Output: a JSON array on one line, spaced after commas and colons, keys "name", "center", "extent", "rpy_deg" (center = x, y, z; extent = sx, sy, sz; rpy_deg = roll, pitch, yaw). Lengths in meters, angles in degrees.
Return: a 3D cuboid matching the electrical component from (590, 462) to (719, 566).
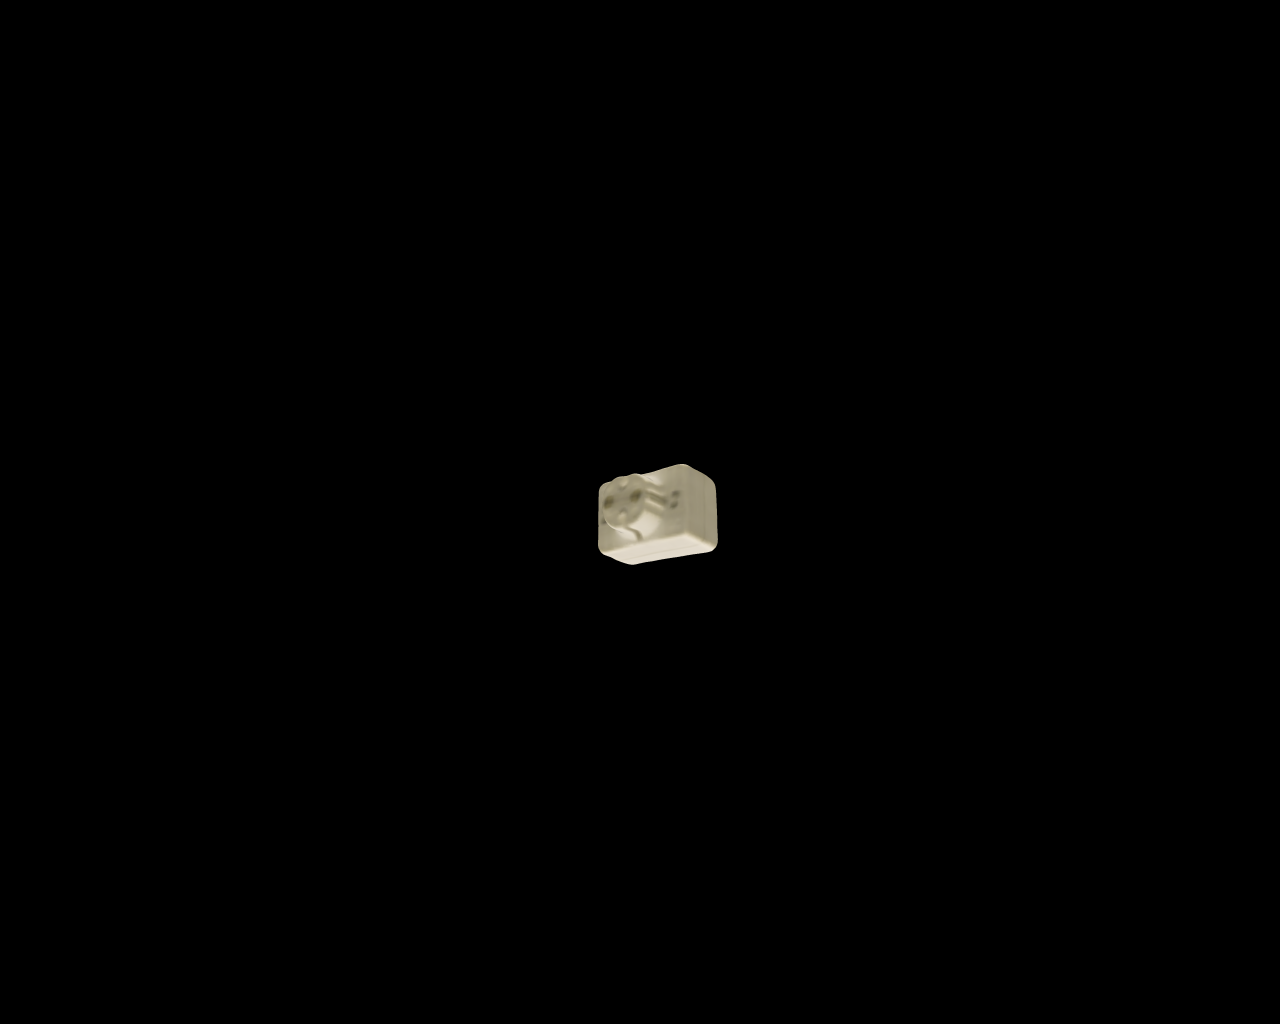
[{"name": "electrical component", "center": [0.001, -0.003, 0.650], "extent": [0.065, 0.047, 0.076], "rpy_deg": [-12, -23, 31]}]
